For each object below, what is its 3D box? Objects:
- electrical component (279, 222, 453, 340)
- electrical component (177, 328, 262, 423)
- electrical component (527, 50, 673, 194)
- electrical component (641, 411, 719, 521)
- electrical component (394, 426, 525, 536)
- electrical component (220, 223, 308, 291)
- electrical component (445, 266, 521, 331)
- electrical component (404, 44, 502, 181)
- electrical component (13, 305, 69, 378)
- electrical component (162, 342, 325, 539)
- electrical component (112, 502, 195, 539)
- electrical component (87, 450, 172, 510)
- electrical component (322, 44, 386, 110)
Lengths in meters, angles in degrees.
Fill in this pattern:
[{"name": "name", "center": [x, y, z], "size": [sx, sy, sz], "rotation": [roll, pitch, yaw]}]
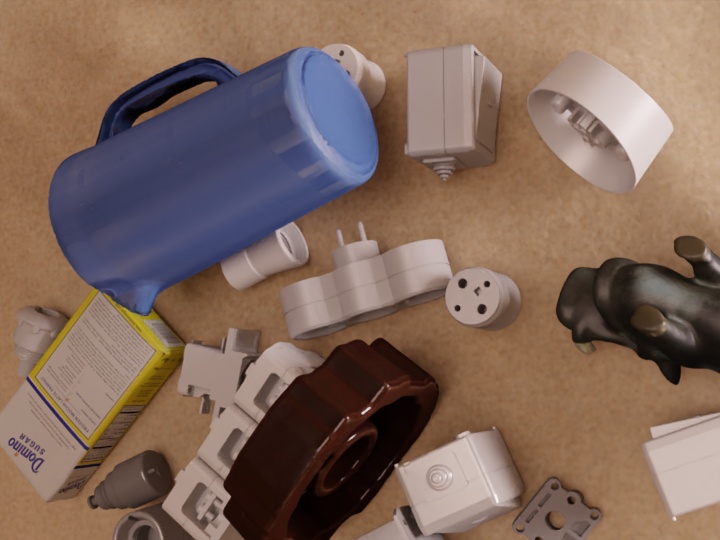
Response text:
[{"name": "electrical component", "center": [0.000, 0.000, 0.834], "size": [0.138, 0.052, 0.073], "rotation": [-19, 77, 19]}, {"name": "electrical component", "center": [-0.112, 0.086, 0.877], "size": [0.064, 0.042, 0.081], "rotation": [10, 87, 25]}, {"name": "electrical component", "center": [0.167, -0.105, 0.755], "size": [0.099, 0.099, 0.064], "rotation": [41, 94, 21]}, {"name": "electrical component", "center": [0.243, 0.120, 0.715], "size": [0.096, 0.062, 0.061], "rotation": [-24, 76, 19]}, {"name": "electrical component", "center": [0.072, 0.153, 0.764], "size": [0.062, 0.096, 0.061], "rotation": [-28, 75, 17]}, {"name": "electrical component", "center": [-0.081, -0.011, 0.876], "size": [0.065, 0.044, 0.044], "rotation": [-27, 75, 23]}, {"name": "electrical component", "center": [0.091, 0.021, 0.793], "size": [0.045, 0.055, 0.045], "rotation": [-3, 83, 22]}, {"name": "electrical component", "center": [0.072, -0.115, 0.812], "size": [0.061, 0.062, 0.096], "rotation": [-3, 83, 22]}, {"name": "electrical component", "center": [-0.286, 0.065, 0.951], "size": [0.048, 0.048, 0.062], "rotation": [25, 101, 23]}, {"name": "electrical component", "center": [-0.077, 0.135, 0.831], "size": [0.062, 0.089, 0.150], "rotation": [37, 99, 22]}, {"name": "electrical component", "center": [-0.170, 0.220, 0.883], "size": [0.055, 0.047, 0.055], "rotation": [-3, 83, 22]}, {"name": "electrical component", "center": [-0.195, 0.181, 0.902], "size": [0.078, 0.040, 0.040], "rotation": [-27, 75, 18]}, {"name": "electrical component", "center": [-0.010, -0.152, 0.853], "size": [0.045, 0.055, 0.045], "rotation": [-3, 83, 23]}]
